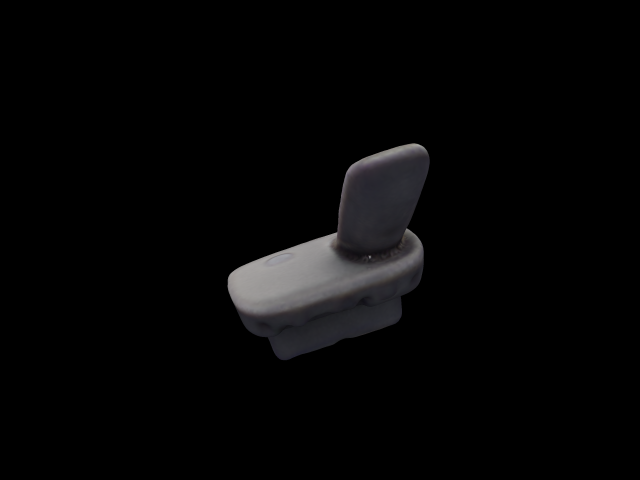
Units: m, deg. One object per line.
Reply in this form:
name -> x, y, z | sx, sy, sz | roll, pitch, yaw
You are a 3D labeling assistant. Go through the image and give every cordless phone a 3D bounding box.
cordless phone -> 0.004, 0.001, 0.400 | 0.148, 0.185, 0.094 | -21, 62, -11
